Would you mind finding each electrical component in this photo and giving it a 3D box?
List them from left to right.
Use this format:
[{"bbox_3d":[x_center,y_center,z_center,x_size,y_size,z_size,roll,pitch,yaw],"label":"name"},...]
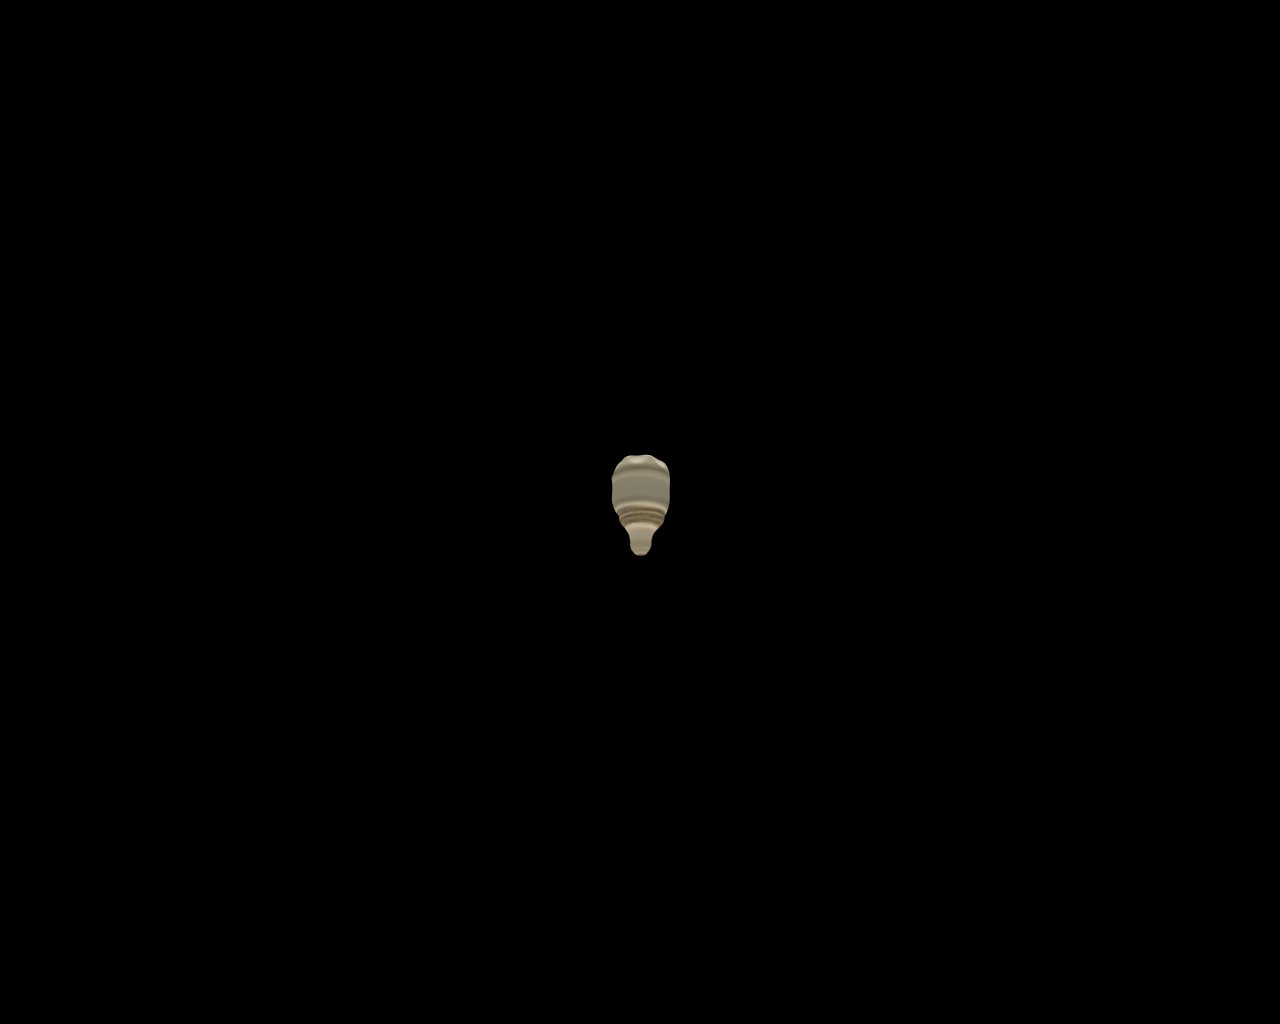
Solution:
[{"bbox_3d":[0.001,-0.003,0.650,0.035,0.061,0.035,0,-20,0],"label":"electrical component"}]
